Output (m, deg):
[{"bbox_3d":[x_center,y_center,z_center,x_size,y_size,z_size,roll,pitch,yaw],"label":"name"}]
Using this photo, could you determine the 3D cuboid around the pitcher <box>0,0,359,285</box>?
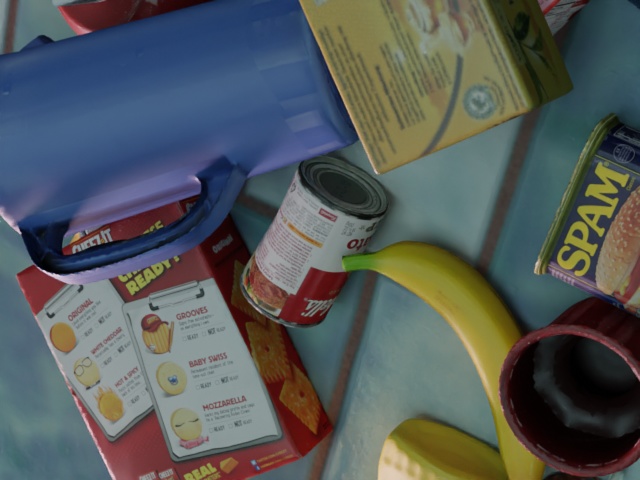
[{"bbox_3d":[-0.096,-0.077,0.697,0.243,0.145,0.149,-13,111,18],"label":"pitcher"}]

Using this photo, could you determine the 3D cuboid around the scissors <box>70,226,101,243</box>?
[{"bbox_3d":[-0.167,-0.021,0.859,0.096,0.016,0.202,51,124,7],"label":"scissors"}]

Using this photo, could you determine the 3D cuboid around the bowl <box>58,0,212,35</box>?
[{"bbox_3d":[-0.144,-0.197,0.766,0.162,0.055,0.162,10,110,29],"label":"bowl"}]

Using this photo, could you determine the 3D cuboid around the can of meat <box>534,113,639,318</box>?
[{"bbox_3d":[0.184,-0.009,0.615,0.084,0.057,0.102,27,118,20],"label":"can of meat"}]

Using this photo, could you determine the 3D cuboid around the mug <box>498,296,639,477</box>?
[{"bbox_3d":[0.175,0.083,0.633,0.117,0.081,0.093,3,107,32],"label":"mug"}]

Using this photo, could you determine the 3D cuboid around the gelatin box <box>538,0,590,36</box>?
[{"bbox_3d":[0.117,-0.129,0.608,0.030,0.073,0.089,51,125,8],"label":"gelatin box"}]

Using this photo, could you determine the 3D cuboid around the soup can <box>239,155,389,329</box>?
[{"bbox_3d":[-0.005,0.001,0.731,0.068,0.068,0.102,39,121,17],"label":"soup can"}]

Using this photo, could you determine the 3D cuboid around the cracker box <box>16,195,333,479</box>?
[{"bbox_3d":[-0.111,0.085,0.813,0.164,0.072,0.214,-26,90,25],"label":"cracker box"}]

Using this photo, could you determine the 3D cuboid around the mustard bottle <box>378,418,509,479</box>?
[{"bbox_3d":[0.074,0.228,0.758,0.096,0.058,0.192,23,116,22],"label":"mustard bottle"}]

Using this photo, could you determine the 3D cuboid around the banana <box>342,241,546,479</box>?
[{"bbox_3d":[0.099,0.070,0.697,0.070,0.037,0.198,-38,87,11],"label":"banana"}]
